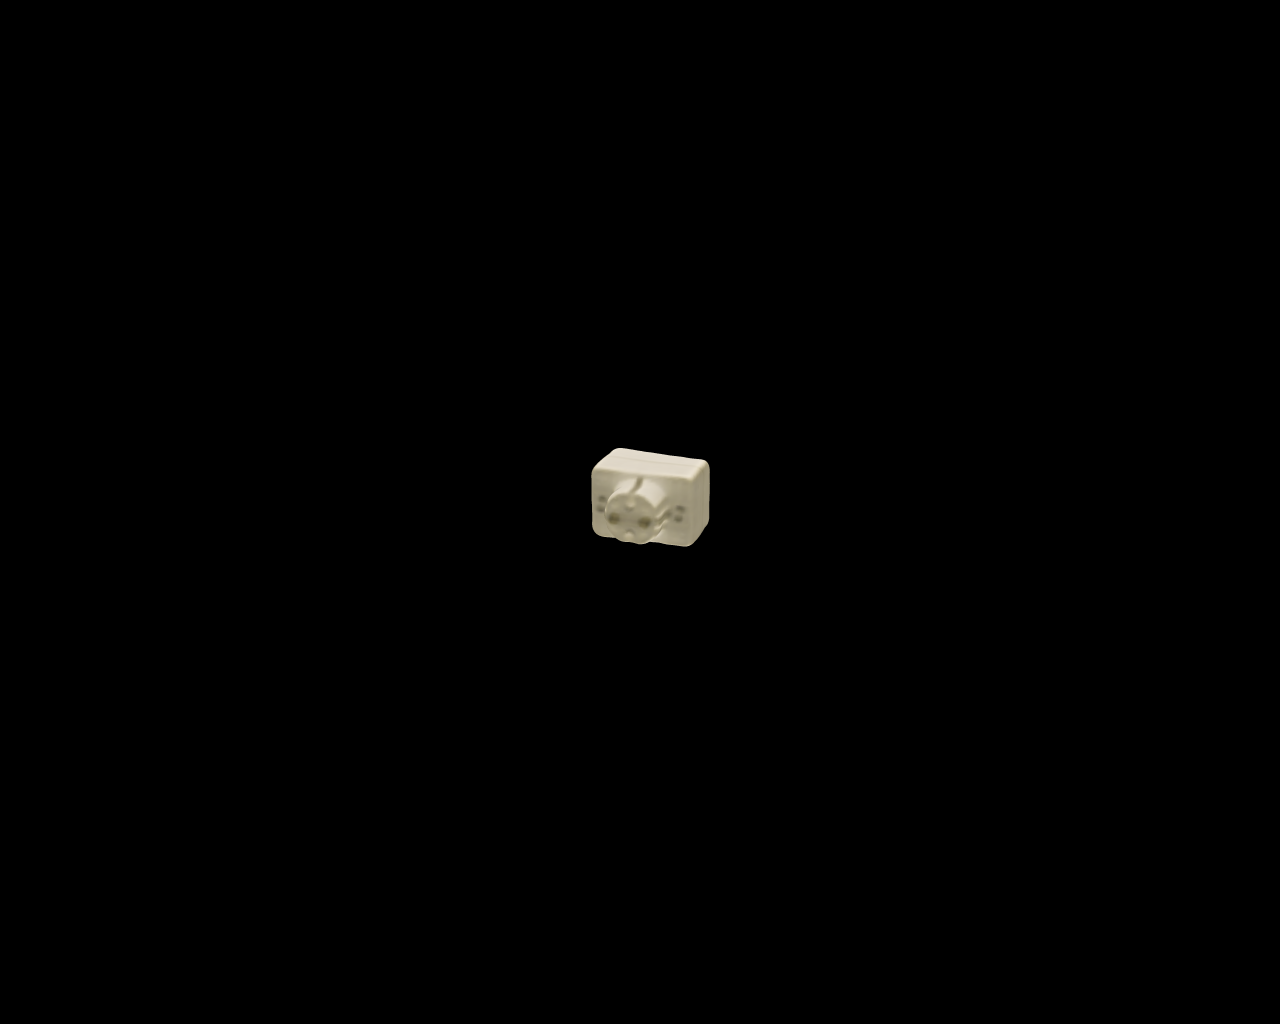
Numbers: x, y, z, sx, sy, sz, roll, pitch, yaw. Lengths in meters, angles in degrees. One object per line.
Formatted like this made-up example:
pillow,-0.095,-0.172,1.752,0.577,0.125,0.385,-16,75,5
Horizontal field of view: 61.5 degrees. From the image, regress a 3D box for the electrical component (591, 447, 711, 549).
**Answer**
electrical component,0.001,-0.003,0.650,0.066,0.047,0.077,8,24,18
